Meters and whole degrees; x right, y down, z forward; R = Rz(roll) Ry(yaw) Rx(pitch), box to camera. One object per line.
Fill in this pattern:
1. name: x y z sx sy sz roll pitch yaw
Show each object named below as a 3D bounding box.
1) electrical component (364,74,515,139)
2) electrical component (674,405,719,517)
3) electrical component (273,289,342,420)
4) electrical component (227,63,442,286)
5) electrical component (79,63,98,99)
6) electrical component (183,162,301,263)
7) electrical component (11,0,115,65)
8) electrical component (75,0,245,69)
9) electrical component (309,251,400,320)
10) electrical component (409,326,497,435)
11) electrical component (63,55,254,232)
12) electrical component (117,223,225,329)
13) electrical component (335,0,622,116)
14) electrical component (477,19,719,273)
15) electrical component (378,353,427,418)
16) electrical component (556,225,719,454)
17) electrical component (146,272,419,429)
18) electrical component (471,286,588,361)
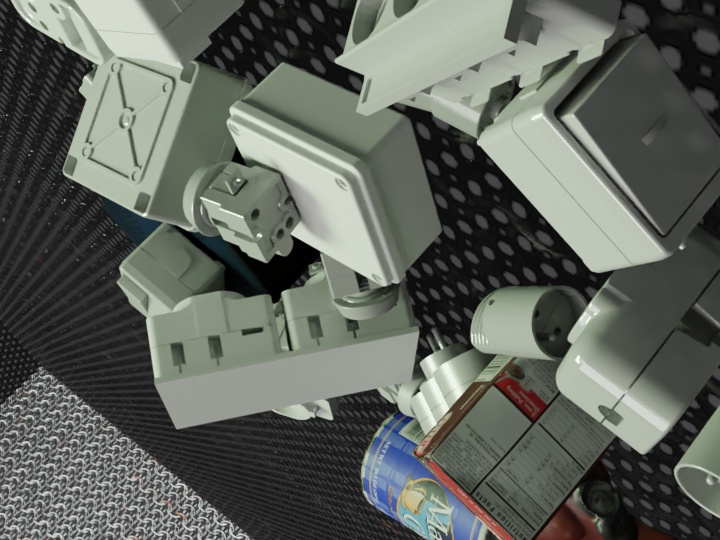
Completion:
1. electrical component: 0.041 -0.091 0.515 0.065 0.044 0.044 30 157 19
2. electrical component: 0.204 0.085 0.508 0.079 0.077 0.043 20 150 47
3. electrical component: -0.066 0.079 0.995 0.089 0.061 0.150 15 153 14
4. electrical component: -0.014 -0.058 0.660 0.109 0.056 0.108 29 156 33
5. electrical component: -0.187 -0.136 0.851 0.063 0.042 0.081 48 159 -9
6. electrical component: -0.075 -0.039 0.660 0.055 0.048 0.066 21 152 31
7. electrical component: -0.186 -0.187 0.718 0.095 0.059 0.053 32 157 28
8. electrical component: -0.124 -0.163 0.646 0.096 0.061 0.061 18 149 49
9. electrical component: 0.000 0.000 0.732 0.048 0.066 0.055 -102 -3 -63
10. electrical component: 0.068 0.077 0.792 0.073 0.052 0.138 64 164 14
11. electrical component: -0.139 -0.095 0.734 0.109 0.108 0.056 26 -172 40
12. electrical component: -0.147 0.017 0.845 0.062 0.061 0.096 39 160 10
13. electrical component: 0.047 -0.106 0.426 0.063 0.078 0.121 19 169 -22
14. electrical component: 0.109 -0.045 0.443 0.096 0.061 0.061 46 160 -10
15. electrical component: 0.040 0.090 0.880 0.055 0.048 0.066 33 159 45
16. electrical component: 0.136 0.027 0.492 0.059 0.095 0.053 38 160 14
17. electrical component: -0.056 0.056 0.802 0.105 0.186 0.060 92 166 -65
18. electrical component: 0.098 0.031 0.650 0.043 0.043 0.081 49 159 -17
